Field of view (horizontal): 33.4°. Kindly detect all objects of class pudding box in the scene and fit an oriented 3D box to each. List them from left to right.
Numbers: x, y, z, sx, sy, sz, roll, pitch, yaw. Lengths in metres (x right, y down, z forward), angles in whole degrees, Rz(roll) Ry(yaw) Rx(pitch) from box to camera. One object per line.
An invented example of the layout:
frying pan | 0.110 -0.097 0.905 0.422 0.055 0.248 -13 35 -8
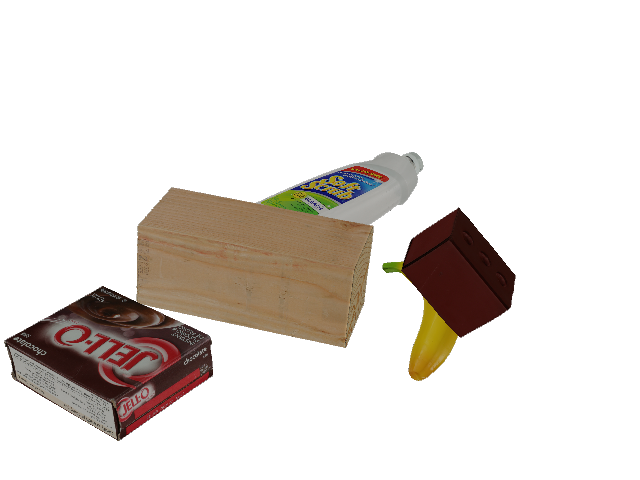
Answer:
pudding box | -0.143 0.081 0.727 0.114 0.039 0.089 18 34 34

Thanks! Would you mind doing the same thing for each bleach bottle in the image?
bleach bottle | 0.024 -0.050 1.299 0.250 0.068 0.103 -30 44 -33

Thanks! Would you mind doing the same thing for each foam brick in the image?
foam brick | 0.110 0.026 0.842 0.051 0.078 0.053 -34 15 28

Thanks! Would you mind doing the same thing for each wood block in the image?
wood block | -0.062 0.024 1.019 0.206 0.090 0.090 11 29 10

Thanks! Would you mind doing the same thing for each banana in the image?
banana | 0.110 0.069 1.076 0.070 0.037 0.198 -30 27 12
